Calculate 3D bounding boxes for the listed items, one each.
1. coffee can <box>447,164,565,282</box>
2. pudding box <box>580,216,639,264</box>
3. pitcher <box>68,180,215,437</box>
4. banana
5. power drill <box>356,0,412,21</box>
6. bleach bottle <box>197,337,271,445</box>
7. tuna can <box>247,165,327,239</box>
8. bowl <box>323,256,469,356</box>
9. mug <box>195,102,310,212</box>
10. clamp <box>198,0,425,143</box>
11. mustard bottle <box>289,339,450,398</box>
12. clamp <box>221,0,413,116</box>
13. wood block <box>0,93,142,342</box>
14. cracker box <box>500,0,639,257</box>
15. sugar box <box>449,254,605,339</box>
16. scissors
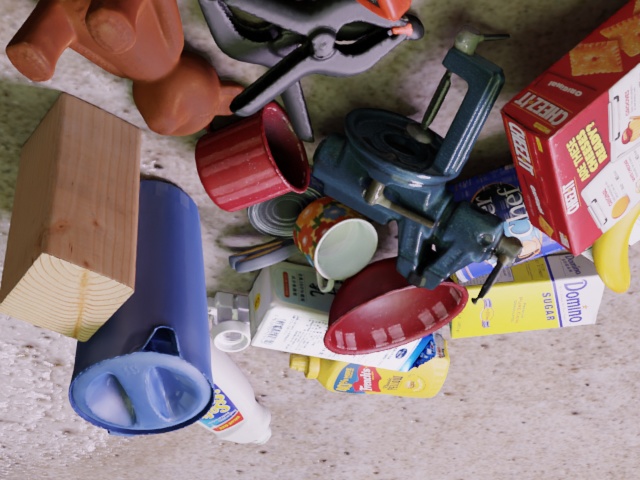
[{"bbox_3d":[0.197,-0.025,1.103,0.140,0.103,0.102,-19,136,13],"label":"coffee can"},{"bbox_3d":[0.316,-0.029,1.162,0.090,0.039,0.114,31,125,-31],"label":"pudding box"},{"bbox_3d":[-0.176,0.066,1.059,0.149,0.243,0.145,-21,136,16],"label":"pitcher"},{"bbox_3d":[0.323,-0.011,1.123,0.069,0.037,0.198,5,134,-6],"label":"banana"},{"bbox_3d":[0.089,-0.270,0.801,0.187,0.057,0.184,-39,134,-8],"label":"power drill"},{"bbox_3d":[-0.128,0.191,1.338,0.103,0.068,0.250,-23,138,18],"label":"bleach bottle"},{"bbox_3d":[-0.035,-0.041,1.112,0.086,0.034,0.086,-3,138,-3],"label":"tuna can"},{"bbox_3d":[0.073,0.063,1.130,0.162,0.055,0.162,-15,153,-8],"label":"bowl"},{"bbox_3d":[-0.072,-0.087,1.028,0.082,0.093,0.117,-20,105,22],"label":"mug"},{"bbox_3d":[-0.020,-0.188,0.950,0.165,0.036,0.209,-37,130,23],"label":"clamp"},{"bbox_3d":[0.057,0.154,1.319,0.191,0.058,0.096,5,142,-11],"label":"mustard bottle"},{"bbox_3d":[-0.008,-0.180,0.909,0.171,0.039,0.120,-20,134,-6],"label":"clamp"},{"bbox_3d":[-0.226,-0.024,0.982,0.090,0.206,0.091,25,129,-30],"label":"wood block"},{"bbox_3d":[0.273,-0.114,0.969,0.213,0.072,0.164,-39,137,-11],"label":"cracker box"},{"bbox_3d":[0.239,0.066,1.251,0.176,0.048,0.093,-5,138,0],"label":"sugar box"},{"bbox_3d":[-0.007,0.001,1.135,0.202,0.096,0.016,-16,98,14],"label":"scissors"}]
